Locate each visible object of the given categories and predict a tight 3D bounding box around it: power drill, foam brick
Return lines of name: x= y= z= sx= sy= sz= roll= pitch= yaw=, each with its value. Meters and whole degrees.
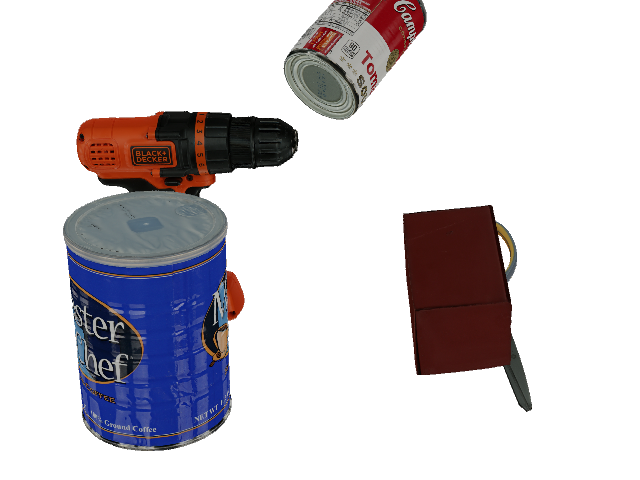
power drill: x=-0.108 y=-0.022 z=0.921 sx=0.184 sy=0.188 sz=0.057 roll=1 pitch=27 yaw=5
foam brick: x=0.074 y=0.026 z=0.582 sx=0.051 sy=0.053 sz=0.078 roll=-4 pitch=43 yaw=3

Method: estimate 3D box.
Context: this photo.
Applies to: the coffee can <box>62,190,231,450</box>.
coffee can: x=-0.111 y=0.051 z=0.702 sx=0.103 sy=0.140 sz=0.103 roll=1 pitch=25 yaw=0

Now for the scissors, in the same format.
scissors: x=0.124 y=0.055 z=0.880 sx=0.096 sy=0.016 sz=0.201 roll=3 pitch=45 yaw=7

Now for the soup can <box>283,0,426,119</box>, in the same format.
soup can: x=0.026 y=-0.150 z=0.814 sx=0.068 sy=0.102 sz=0.068 roll=29 pitch=-27 yaw=16
